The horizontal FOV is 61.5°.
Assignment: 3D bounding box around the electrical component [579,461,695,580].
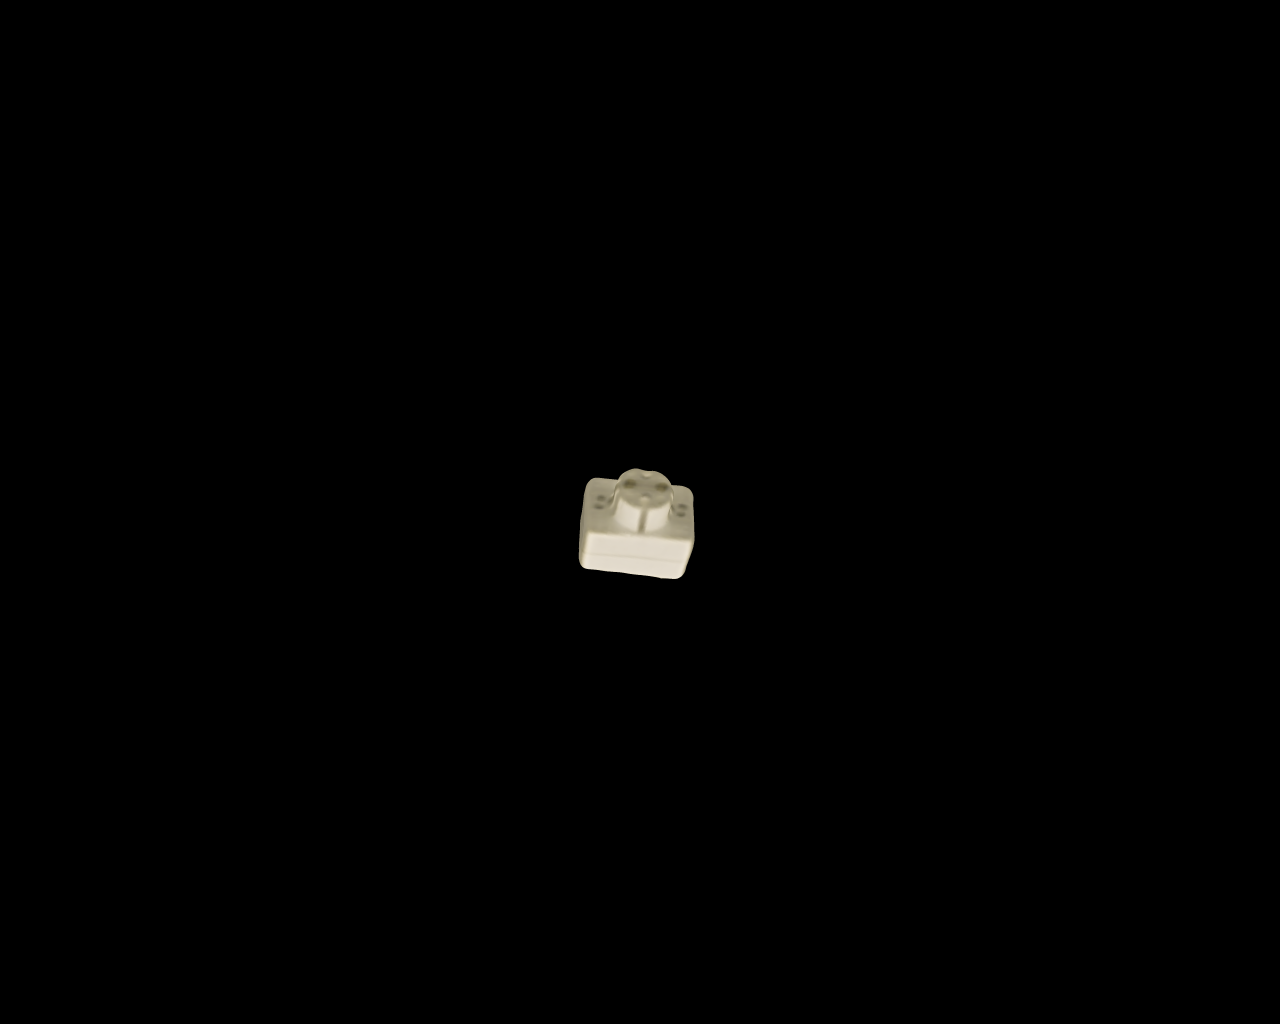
[{"bbox_3d":[0.001,-0.003,0.650,0.066,0.047,0.076,6,-43,-7],"label":"electrical component"}]
